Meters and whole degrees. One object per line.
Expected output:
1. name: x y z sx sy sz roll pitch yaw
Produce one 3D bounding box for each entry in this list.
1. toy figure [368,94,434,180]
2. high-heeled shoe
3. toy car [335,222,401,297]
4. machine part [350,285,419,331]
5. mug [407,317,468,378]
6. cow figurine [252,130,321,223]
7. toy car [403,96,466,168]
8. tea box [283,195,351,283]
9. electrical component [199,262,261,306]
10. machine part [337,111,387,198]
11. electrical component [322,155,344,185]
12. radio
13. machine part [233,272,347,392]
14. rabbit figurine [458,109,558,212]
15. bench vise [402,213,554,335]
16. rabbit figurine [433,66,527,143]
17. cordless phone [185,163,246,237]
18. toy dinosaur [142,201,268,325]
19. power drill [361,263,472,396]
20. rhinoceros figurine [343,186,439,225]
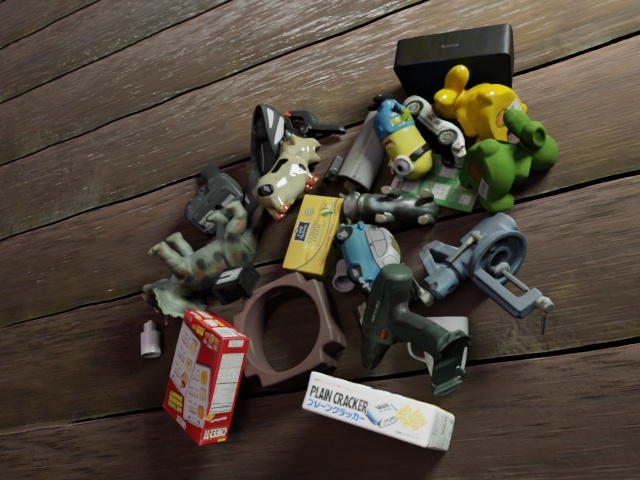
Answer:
1. toy figure: 0.163 -0.206 1.077 0.089 0.082 0.180 -22 84 6
2. high-heeled shoe: -0.139 -0.179 1.220 0.086 0.145 0.248 12 73 30
3. toy car: 0.100 0.027 1.027 0.103 0.109 0.162 -30 43 15
4. machine part: 0.129 0.127 1.027 0.139 0.039 0.084 -31 51 13
5. mug: 0.207 0.189 0.939 0.110 0.080 0.107 -7 77 19
6. cow figurine: -0.069 -0.149 1.168 0.127 0.085 0.195 42 70 -2
7. toy car: 0.234 -0.221 1.092 0.056 0.073 0.202 -33 52 -3
8. tea box: -0.002 -0.003 1.126 0.098 0.068 0.169 7 73 27
9. electrical component: -0.188 0.094 1.102 0.119 0.047 0.075 -19 28 23
10. machine part: 0.105 -0.189 1.148 0.079 0.079 0.243 20 79 31
11. electrical component: 0.030 -0.153 1.165 0.021 0.094 0.063 27 82 -5
12. radio: 0.279 -0.356 1.102 0.230 0.131 0.073 3 70 27
13. machine part: -0.061 0.183 1.066 0.201 0.087 0.201 -27 60 15
14. rabbit figurine: 0.353 -0.157 0.979 0.170 0.158 0.121 -20 40 -12
15. bench vise: 0.284 0.062 0.921 0.224 0.128 0.241 -33 41 -8
16. rabbit figurine: 0.289 -0.261 1.062 0.173 0.162 0.122 38 101 50
17. cordless phone: -0.275 -0.110 1.308 0.146 0.088 0.184 -46 46 3
18. toy dinosaur: -0.228 0.042 1.186 0.405 0.131 0.192 -28 102 -1
19. power drill: 0.150 0.168 0.902 0.208 0.086 0.231 40 132 52
20. rhinoceros figurine: 0.138 -0.066 1.062 0.190 0.112 0.073 2 91 13
